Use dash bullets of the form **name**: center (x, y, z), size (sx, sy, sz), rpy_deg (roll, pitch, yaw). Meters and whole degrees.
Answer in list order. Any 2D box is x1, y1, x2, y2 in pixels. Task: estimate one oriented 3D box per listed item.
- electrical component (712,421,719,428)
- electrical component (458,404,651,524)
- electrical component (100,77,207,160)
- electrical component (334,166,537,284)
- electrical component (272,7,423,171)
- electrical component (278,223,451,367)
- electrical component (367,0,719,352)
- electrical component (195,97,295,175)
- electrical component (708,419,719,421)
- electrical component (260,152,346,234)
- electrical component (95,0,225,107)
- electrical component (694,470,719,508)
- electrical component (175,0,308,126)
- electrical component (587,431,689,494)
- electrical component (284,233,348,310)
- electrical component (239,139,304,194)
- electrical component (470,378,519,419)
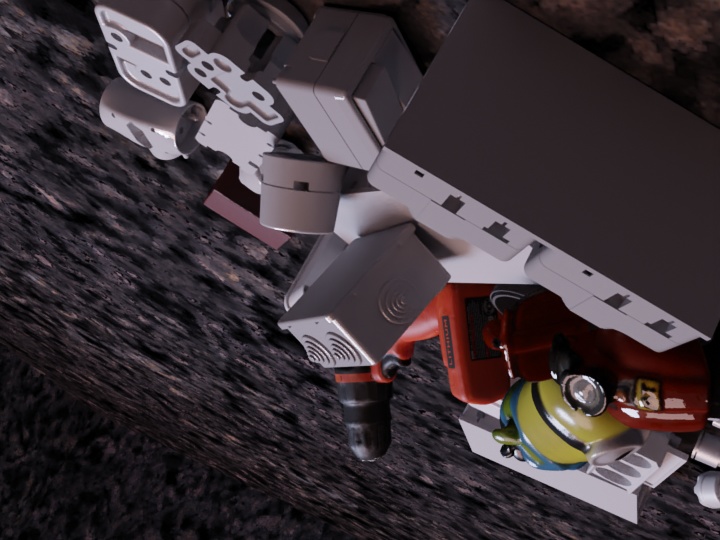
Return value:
- **electrical component**: center (0.311, 0.131, 0.853), size (0.061, 0.035, 0.035), rpy_deg (24, 161, 22)
- **electrical component**: center (0.204, 0.178, 1.092), size (0.186, 0.060, 0.105), rpy_deg (21, 160, 23)
- **electrical component**: center (-0.163, -0.117, 0.886), size (0.077, 0.043, 0.079), rpy_deg (21, 160, 22)
- **electrical component**: center (0.056, -0.045, 0.726), size (0.105, 0.060, 0.186), rpy_deg (40, 159, -28)
- **electrical component**: center (0.004, -0.103, 0.650), size (0.061, 0.061, 0.096), rpy_deg (17, 158, 33)
- **electrical component**: center (0.003, 0.020, 0.722), size (0.048, 0.099, 0.100), rpy_deg (48, 157, -13)
- **electrical component**: center (0.110, -0.049, 0.567), size (0.186, 0.105, 0.060), rpy_deg (30, 161, -3)
- **electrical component**: center (-0.073, -0.112, 0.747), size (0.050, 0.055, 0.089), rpy_deg (33, 161, -10)
- **electrical component**: center (0.217, 0.065, 0.797), size (0.100, 0.048, 0.100), rpy_deg (39, 159, -27)
- **electrical component**: center (-0.039, -0.051, 0.708), size (0.055, 0.047, 0.055), rpy_deg (7, -170, -1)
- **electrical component**: center (-0.127, -0.159, 0.698), size (0.054, 0.059, 0.095), rpy_deg (26, 161, 10)
- **electrical component**: center (0.342, 0.204, 0.999), size (0.035, 0.035, 0.061), rpy_deg (34, 158, -14)
- **electrical component**: center (-0.067, -0.137, 0.671), size (0.078, 0.057, 0.058), rpy_deg (38, 160, -25)
- **electrical component**: center (0.244, 0.151, 0.957), size (0.079, 0.063, 0.121), rpy_deg (25, 161, 11)
- **electrical component**: center (0.000, 0.000, 0.845), size (0.078, 0.113, 0.057), rpy_deg (33, 158, -10)
- **electrical component**: center (-0.065, -0.082, 0.835), size (0.043, 0.043, 0.062), rpy_deg (39, 158, -26)
- **electrical component**: center (0.153, 0.097, 0.929), size (0.113, 0.078, 0.057), rpy_deg (24, 163, 15)
